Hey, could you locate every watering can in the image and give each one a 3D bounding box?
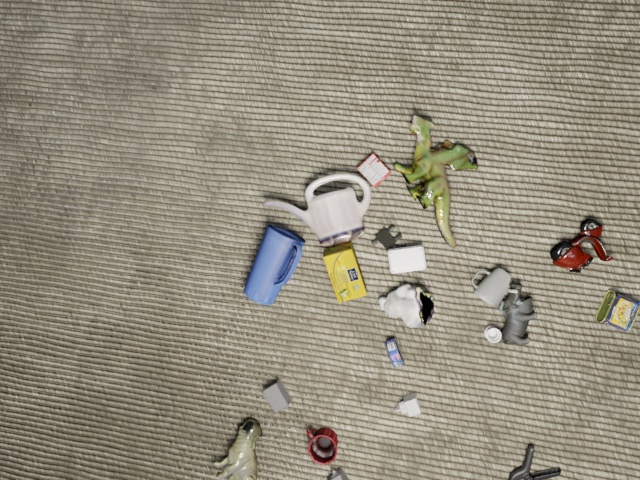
[{"bbox_3d":[0.005,-0.083,1.648,0.347,0.104,0.225,-16,87,7],"label":"watering can"}]

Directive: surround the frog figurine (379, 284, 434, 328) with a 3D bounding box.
[{"bbox_3d":[0.272,0.210,1.620,0.158,0.124,0.137,-15,97,44],"label":"frog figurine"}]

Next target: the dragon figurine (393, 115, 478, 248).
[{"bbox_3d":[0.384,-0.204,1.604,0.243,0.122,0.412,-33,86,-2],"label":"dragon figurine"}]
